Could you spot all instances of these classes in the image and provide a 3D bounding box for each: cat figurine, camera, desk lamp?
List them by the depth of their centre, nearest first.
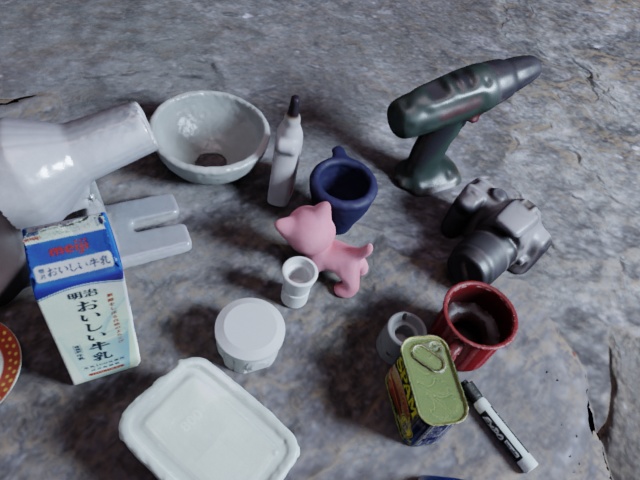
[{"bbox_3d":[-0.262,-0.060,0.660,0.204,0.213,0.117,-16,59,-22],"label":"desk lamp"},{"bbox_3d":[0.007,0.003,0.728,0.127,0.118,0.067,21,53,5],"label":"cat figurine"},{"bbox_3d":[0.230,-0.006,0.791,0.137,0.101,0.143,-35,67,-31],"label":"camera"}]

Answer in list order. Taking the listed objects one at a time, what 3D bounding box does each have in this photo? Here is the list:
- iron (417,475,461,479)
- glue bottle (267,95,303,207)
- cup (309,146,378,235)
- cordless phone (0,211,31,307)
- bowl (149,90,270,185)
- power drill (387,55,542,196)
[{"bbox_3d":[0.213,0.299,0.536,0.258,0.141,0.119,37,56,16],"label":"iron"},{"bbox_3d":[-0.044,-0.126,0.778,0.037,0.173,0.078,11,53,-3],"label":"glue bottle"},{"bbox_3d":[0.024,-0.063,0.794,0.092,0.095,0.117,0,54,-11],"label":"cup"},{"bbox_3d":[-0.379,-0.025,0.627,0.094,0.185,0.147,-34,66,-30],"label":"cordless phone"},{"bbox_3d":[-0.158,-0.135,0.823,0.167,0.075,0.167,6,53,-7],"label":"bowl"},{"bbox_3d":[0.192,-0.165,0.833,0.230,0.208,0.075,-18,59,-23],"label":"power drill"}]
